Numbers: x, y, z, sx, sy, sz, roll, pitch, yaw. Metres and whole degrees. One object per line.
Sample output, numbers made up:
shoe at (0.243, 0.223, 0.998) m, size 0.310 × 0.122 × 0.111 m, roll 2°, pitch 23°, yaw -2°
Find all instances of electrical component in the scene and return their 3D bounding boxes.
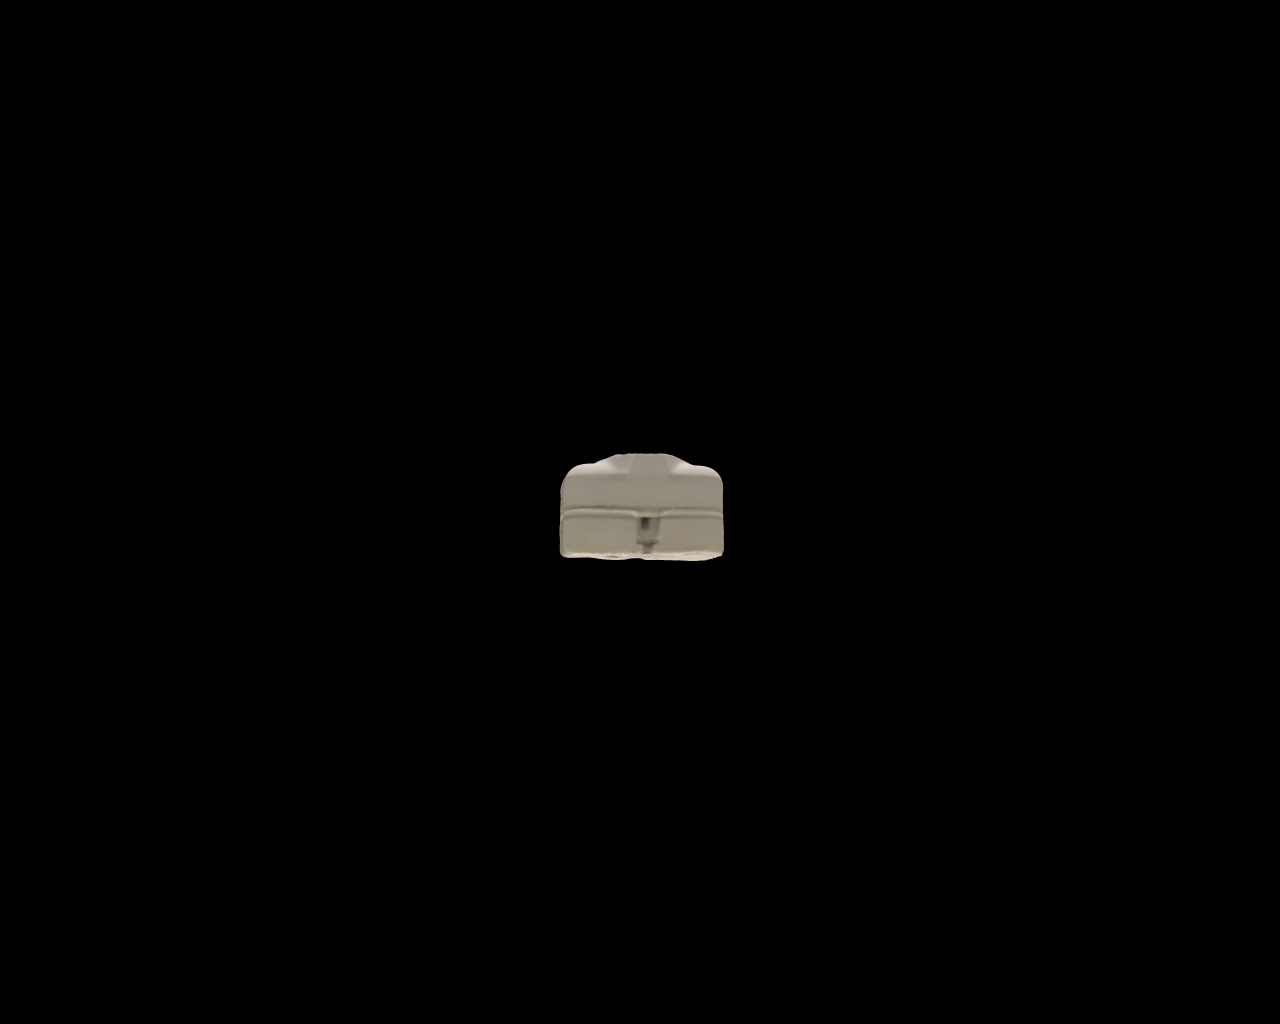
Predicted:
electrical component at (0.001, -0.003, 0.650) m, size 0.095 × 0.059 × 0.053 m, roll 1°, pitch -7°, yaw -9°
